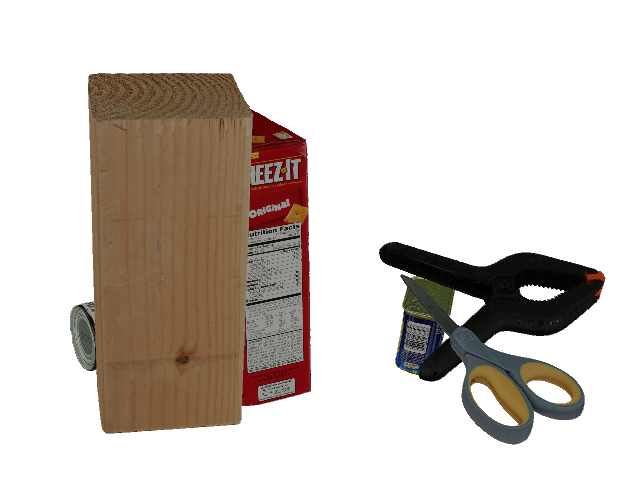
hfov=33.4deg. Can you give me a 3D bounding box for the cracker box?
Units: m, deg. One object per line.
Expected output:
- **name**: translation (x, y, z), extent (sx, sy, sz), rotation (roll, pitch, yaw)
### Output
- **cracker box**: translation (-0.074, 0.004, 0.872), extent (0.072, 0.214, 0.164), rotation (-12, 24, -25)

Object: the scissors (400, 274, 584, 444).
- **scissors**: translation (0.129, 0.080, 0.801), extent (0.096, 0.016, 0.202), rotation (-1, 31, -10)

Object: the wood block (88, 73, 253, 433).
- **wood block**: translation (-0.096, 0.007, 0.664), extent (0.090, 0.206, 0.090), rotation (-2, 26, -13)

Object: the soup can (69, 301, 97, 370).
- **soup can**: translation (-0.190, 0.087, 1.065), extent (0.102, 0.068, 0.069), rotation (-11, 6, -32)

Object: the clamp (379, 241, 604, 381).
- **clamp**: translation (0.167, 0.061, 1.001), extent (0.210, 0.164, 0.036), rotation (-1, -44, -4)

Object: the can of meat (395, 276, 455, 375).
- **can of meat**: translation (0.125, 0.104, 1.291), extent (0.057, 0.084, 0.102), rotation (11, 25, 7)
